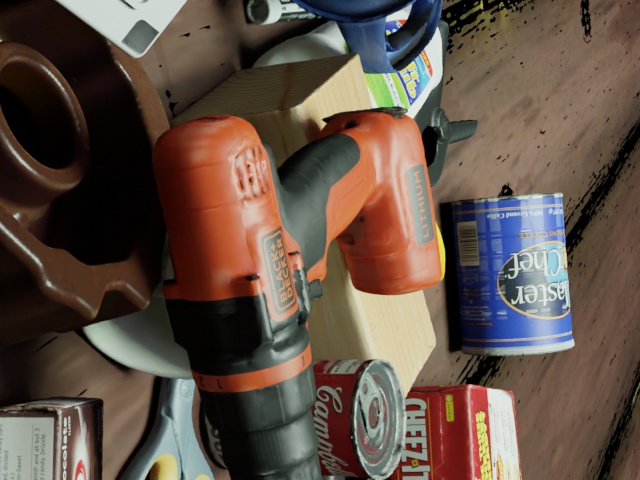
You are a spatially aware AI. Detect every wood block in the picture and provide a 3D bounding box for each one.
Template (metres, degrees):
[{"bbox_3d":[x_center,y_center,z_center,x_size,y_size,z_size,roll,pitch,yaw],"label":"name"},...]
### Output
[{"bbox_3d":[-0.004,0.001,0.663,0.090,0.090,0.206,-49,129,-51],"label":"wood block"}]

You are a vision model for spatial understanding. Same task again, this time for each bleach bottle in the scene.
[{"bbox_3d":[0.038,-0.131,0.785,0.102,0.068,0.250,62,30,-15],"label":"bleach bottle"}]

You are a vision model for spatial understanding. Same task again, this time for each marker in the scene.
[{"bbox_3d":[-0.013,-0.162,0.739,0.120,0.020,0.020,-27,110,-60],"label":"marker"}]

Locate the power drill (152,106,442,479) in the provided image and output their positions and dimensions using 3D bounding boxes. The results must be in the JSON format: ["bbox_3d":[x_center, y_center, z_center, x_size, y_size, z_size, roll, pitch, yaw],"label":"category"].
[{"bbox_3d":[-0.001,0.019,0.512,0.187,0.057,0.184,-33,117,-59],"label":"power drill"}]

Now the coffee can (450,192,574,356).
[{"bbox_3d":[0.175,0.030,0.977,0.102,0.103,0.140,-4,90,-62],"label":"coffee can"}]

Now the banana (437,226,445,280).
[{"bbox_3d":[0.055,-0.011,0.834,0.197,0.037,0.069,16,89,-59],"label":"banana"}]

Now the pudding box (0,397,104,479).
[{"bbox_3d":[-0.117,0.125,0.453,0.090,0.039,0.113,106,-18,-84],"label":"pudding box"}]

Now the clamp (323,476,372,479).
[{"bbox_3d":[0.023,0.196,0.743,0.164,0.036,0.210,-16,104,-64],"label":"clamp"}]

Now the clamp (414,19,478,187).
[{"bbox_3d":[0.096,-0.094,0.913,0.120,0.039,0.171,53,47,-36],"label":"clamp"}]

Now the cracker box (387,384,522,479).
[{"bbox_3d":[0.109,0.197,0.829,0.213,0.072,0.164,24,61,-69],"label":"cracker box"}]

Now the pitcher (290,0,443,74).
[{"bbox_3d":[0.058,-0.219,0.699,0.145,0.149,0.242,42,31,3],"label":"pitcher"}]

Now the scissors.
[{"bbox_3d":[-0.072,0.098,0.600,0.096,0.016,0.201,51,45,-50],"label":"scissors"}]

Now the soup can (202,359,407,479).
[{"bbox_3d":[-0.009,0.104,0.625,0.068,0.102,0.068,12,77,-61],"label":"soup can"}]
